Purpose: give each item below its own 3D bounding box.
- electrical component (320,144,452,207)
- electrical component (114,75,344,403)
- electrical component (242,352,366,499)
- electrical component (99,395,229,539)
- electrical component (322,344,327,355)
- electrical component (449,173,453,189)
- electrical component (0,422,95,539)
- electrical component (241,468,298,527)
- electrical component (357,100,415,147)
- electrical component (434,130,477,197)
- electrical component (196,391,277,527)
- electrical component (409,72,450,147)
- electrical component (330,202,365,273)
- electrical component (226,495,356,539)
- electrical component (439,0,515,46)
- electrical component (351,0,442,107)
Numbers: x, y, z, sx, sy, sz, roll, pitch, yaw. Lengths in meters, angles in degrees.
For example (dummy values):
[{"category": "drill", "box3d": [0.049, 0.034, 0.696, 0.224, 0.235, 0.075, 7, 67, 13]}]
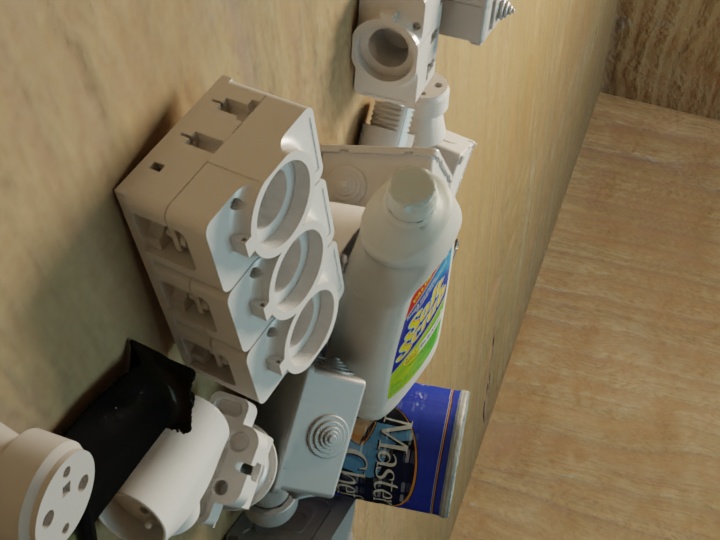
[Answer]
[{"category": "electrical component", "box3d": [0.018, -0.057, 0.795, 0.100, 0.100, 0.048, 35, 60, -76]}, {"category": "electrical component", "box3d": [-0.057, -0.010, 0.562, 0.089, 0.062, 0.150, -54, 153, -30]}, {"category": "electrical component", "box3d": [-0.043, 0.103, 0.745, 0.100, 0.048, 0.099, 16, -90, 64]}, {"category": "electrical component", "box3d": [-0.109, 0.123, 0.605, 0.077, 0.043, 0.079, -60, 161, -46]}, {"category": "electrical component", "box3d": [-0.001, 0.061, 0.928, 0.121, 0.063, 0.078, 85, 25, -57]}, {"category": "electrical component", "box3d": [0.035, -0.013, 0.989, 0.089, 0.062, 0.150, -60, 161, -45]}, {"category": "electrical component", "box3d": [-0.137, 0.080, 0.415, 0.045, 0.055, 0.045, 16, 90, -77]}, {"category": "electrical component", "box3d": [-0.069, 0.163, 0.811, 0.055, 0.045, 0.045, 91, 20, -48]}, {"category": "electrical component", "box3d": [0.021, -0.104, 0.864, 0.043, 0.043, 0.081, -18, 123, -74]}, {"category": "electrical component", "box3d": [0.063, -0.086, 1.036, 0.062, 0.061, 0.096, -45, 156, -64]}, {"category": "electrical component", "box3d": [-0.085, 0.120, 0.673, 0.057, 0.058, 0.078, 55, 53, -70]}, {"category": "electrical component", "box3d": [0.056, -0.144, 0.959, 0.055, 0.045, 0.045, 91, 20, -47]}, {"category": "electrical component", "box3d": [-0.030, -0.002, 0.734, 0.099, 0.064, 0.099, 16, 90, -77]}, {"category": "electrical component", "box3d": [-0.056, 0.220, 0.863, 0.113, 0.078, 0.057, -47, 147, -63]}, {"category": "electrical component", "box3d": [0.075, -0.219, 0.832, 0.061, 0.096, 0.061, -57, 158, -50]}, {"category": "electrical component", "box3d": [0.027, -0.172, 0.795, 0.055, 0.050, 0.089, -60, 161, -46]}]
